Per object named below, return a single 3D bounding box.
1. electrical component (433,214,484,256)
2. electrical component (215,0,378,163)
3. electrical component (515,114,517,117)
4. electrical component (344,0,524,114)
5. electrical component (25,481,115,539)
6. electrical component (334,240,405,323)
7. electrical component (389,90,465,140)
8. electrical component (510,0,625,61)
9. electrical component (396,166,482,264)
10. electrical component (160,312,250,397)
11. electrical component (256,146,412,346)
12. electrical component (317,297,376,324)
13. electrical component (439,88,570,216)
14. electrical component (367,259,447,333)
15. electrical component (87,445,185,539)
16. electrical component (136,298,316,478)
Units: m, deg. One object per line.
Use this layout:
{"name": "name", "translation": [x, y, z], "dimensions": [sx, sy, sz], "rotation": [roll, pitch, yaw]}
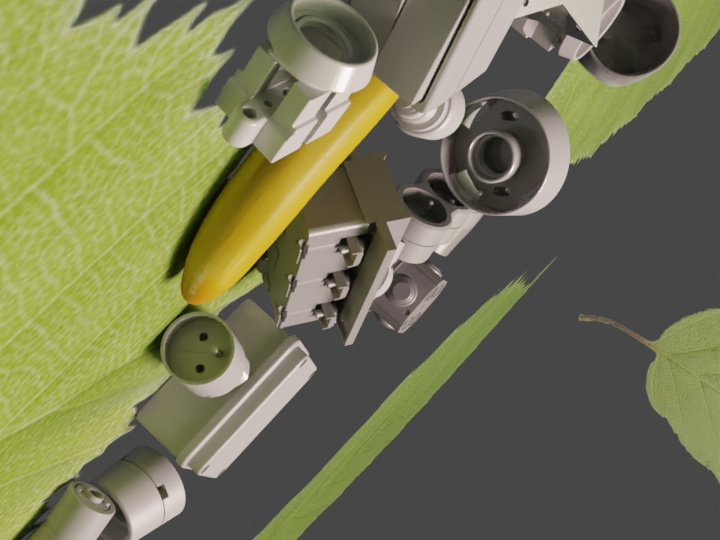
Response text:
{"name": "electrical component", "translation": [0.090, -0.057, 0.980], "dimensions": [0.077, 0.044, 0.079], "rotation": [-52, 169, 16]}
{"name": "electrical component", "translation": [-0.024, -0.082, 0.450], "dimensions": [0.066, 0.048, 0.055], "rotation": [-37, 172, -47]}
{"name": "electrical component", "translation": [0.130, -0.115, 0.936], "dimensions": [0.055, 0.045, 0.045], "rotation": [-52, 169, 20]}
{"name": "electrical component", "translation": [0.034, -0.126, 0.477], "dimensions": [0.061, 0.062, 0.096], "rotation": [-40, 167, -36]}
{"name": "electrical component", "translation": [-0.188, 0.169, 0.692], "dimensions": [0.065, 0.044, 0.044], "rotation": [-55, 169, 5]}
{"name": "electrical component", "translation": [0.000, 0.000, 0.798], "dimensions": [0.077, 0.044, 0.079], "rotation": [-50, 152, 8]}
{"name": "electrical component", "translation": [0.036, -0.099, 0.637], "dimensions": [0.040, 0.040, 0.078], "rotation": [-51, 169, 14]}
{"name": "electrical component", "translation": [0.138, -0.177, 0.716], "dimensions": [0.058, 0.057, 0.078], "rotation": [-43, 168, -28]}
{"name": "electrical component", "translation": [0.055, -0.040, 0.880], "dimensions": [0.138, 0.052, 0.073], "rotation": [-34, 162, -53]}
{"name": "electrical component", "translation": [-0.093, 0.055, 0.659], "dimensions": [0.043, 0.043, 0.081], "rotation": [-46, 169, -10]}
{"name": "electrical component", "translation": [-0.020, -0.013, 0.636], "dimensions": [0.063, 0.078, 0.121], "rotation": [-12, 155, -19]}
{"name": "electrical component", "translation": [-0.015, 0.017, 0.844], "dimensions": [0.046, 0.040, 0.040], "rotation": [-35, 164, -31]}
{"name": "electrical component", "translation": [0.111, -0.089, 0.824], "dimensions": [0.099, 0.099, 0.064], "rotation": [-54, 162, 26]}
{"name": "electrical component", "translation": [0.042, 0.019, 1.042], "dimensions": [0.080, 0.051, 0.080], "rotation": [-46, 169, -12]}
{"name": "electrical component", "translation": [-0.156, 0.156, 0.736], "dimensions": [0.047, 0.055, 0.055], "rotation": [-31, 160, -46]}
{"name": "electrical component", "translation": [-0.088, 0.083, 0.737], "dimensions": [0.113, 0.057, 0.078], "rotation": [-47, 169, -7]}
